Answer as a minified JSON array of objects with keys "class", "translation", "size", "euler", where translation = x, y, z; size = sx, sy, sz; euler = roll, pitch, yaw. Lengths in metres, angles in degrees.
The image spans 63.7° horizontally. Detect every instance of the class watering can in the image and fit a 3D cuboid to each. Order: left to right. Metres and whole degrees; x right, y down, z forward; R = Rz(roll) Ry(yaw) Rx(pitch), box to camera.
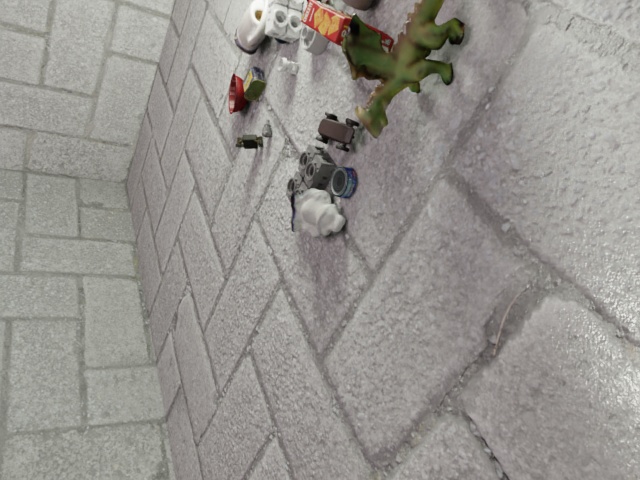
[{"class":"watering can","translation":[-0.234,-0.851,1.948],"size":[0.221,0.103,0.355],"euler":[-38,41,49]}]

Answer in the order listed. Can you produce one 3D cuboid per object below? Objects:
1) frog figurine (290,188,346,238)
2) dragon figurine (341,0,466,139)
[{"class":"frog figurine","translation":[0.004,-0.072,1.439],"size":[0.159,0.121,0.138],"euler":[7,81,22]},{"class":"dragon figurine","translation":[0.163,-0.414,1.074],"size":[0.124,0.243,0.403],"euler":[43,133,52]}]
